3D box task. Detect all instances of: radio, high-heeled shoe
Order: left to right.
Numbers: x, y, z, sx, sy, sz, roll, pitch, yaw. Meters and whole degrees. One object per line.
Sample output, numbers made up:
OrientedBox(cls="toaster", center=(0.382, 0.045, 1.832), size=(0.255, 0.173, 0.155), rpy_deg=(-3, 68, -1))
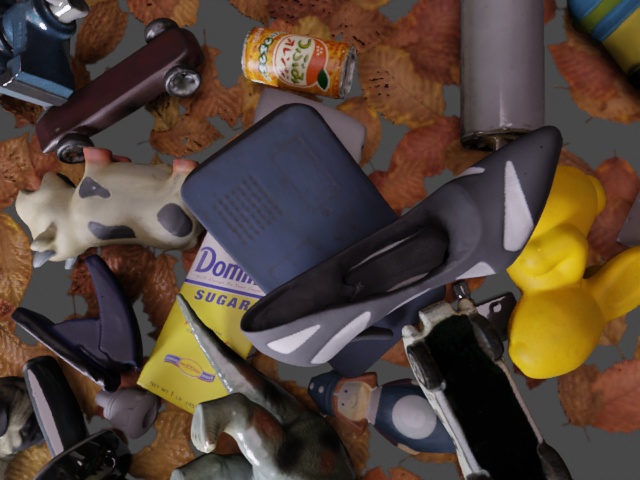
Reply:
OrientedBox(cls="radio", center=(-0.001, -0.001, 0.476), size=(0.131, 0.073, 0.229), rpy_deg=(-40, 108, 2))
OrientedBox(cls="high-heeled shoe", center=(0.050, 0.002, 0.388), size=(0.248, 0.145, 0.086), rpy_deg=(-57, 38, 26))

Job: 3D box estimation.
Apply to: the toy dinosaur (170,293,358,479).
OrientedBox(cls="toy dinosaur", center=(-0.022, 0.241, 0.475), size=(0.131, 0.192, 0.404), rpy_deg=(-22, 70, 49))

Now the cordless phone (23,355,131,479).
OrientedBox(cls="cordless phone", center=(-0.249, 0.195, 0.508), size=(0.089, 0.146, 0.184), rpy_deg=(-27, 83, 1))

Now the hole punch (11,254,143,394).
OrientedBox(cls="hole punch", center=(-0.213, 0.082, 0.524), size=(0.116, 0.142, 0.092), rpy_deg=(43, 67, -4))

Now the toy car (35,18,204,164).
OrientedBox(cls="toy car", center=(-0.212, -0.154, 0.572), size=(0.202, 0.053, 0.089), rpy_deg=(-32, 67, 6))

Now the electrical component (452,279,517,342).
OrientedBox(cls="electrical component", center=(0.165, 0.077, 0.513), size=(0.063, 0.021, 0.094), rpy_deg=(-24, 82, 7))

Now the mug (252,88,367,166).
OrientedBox(cls="mug", center=(-0.012, -0.086, 0.524), size=(0.107, 0.081, 0.109), rpy_deg=(10, 84, 1))

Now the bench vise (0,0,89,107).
OrientedBox(cls="bench vise", center=(-0.339, -0.243, 0.551), size=(0.224, 0.129, 0.240), rpy_deg=(-23, 77, 33))

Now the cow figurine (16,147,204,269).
OrientedBox(cls="cow figurine", center=(-0.214, -0.028, 0.552), size=(0.195, 0.085, 0.127), rpy_deg=(6, 85, 5))

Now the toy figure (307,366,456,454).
OrientedBox(cls="toy figure", center=(0.061, 0.156, 0.509), size=(0.155, 0.057, 0.064), rpy_deg=(12, 50, 11))

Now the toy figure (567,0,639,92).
OrientedBox(cls="toy figure", center=(0.287, -0.199, 0.484), size=(0.180, 0.082, 0.089), rpy_deg=(43, 107, 4))

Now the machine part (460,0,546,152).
OrientedBox(cls="machine part", center=(0.169, -0.173, 0.502), size=(0.079, 0.079, 0.243), rpy_deg=(0, 85, 9))

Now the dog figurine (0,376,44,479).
OrientedBox(cls="dog figurine", center=(-0.363, 0.231, 0.516), size=(0.121, 0.172, 0.190), rpy_deg=(24, 98, -1))

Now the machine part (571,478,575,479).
OrientedBox(cls="machine part", center=(0.201, 0.293, 0.476), size=(0.179, 0.056, 0.179), rpy_deg=(-1, 85, 9))

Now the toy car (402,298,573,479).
OrientedBox(cls="toy car", center=(0.137, 0.146, 0.449), size=(0.073, 0.056, 0.201), rpy_deg=(-25, 80, -3))

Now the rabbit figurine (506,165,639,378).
OrientedBox(cls="rabbit figurine", center=(0.197, 0.031, 0.466), size=(0.162, 0.122, 0.173), rpy_deg=(2, 72, -11))
